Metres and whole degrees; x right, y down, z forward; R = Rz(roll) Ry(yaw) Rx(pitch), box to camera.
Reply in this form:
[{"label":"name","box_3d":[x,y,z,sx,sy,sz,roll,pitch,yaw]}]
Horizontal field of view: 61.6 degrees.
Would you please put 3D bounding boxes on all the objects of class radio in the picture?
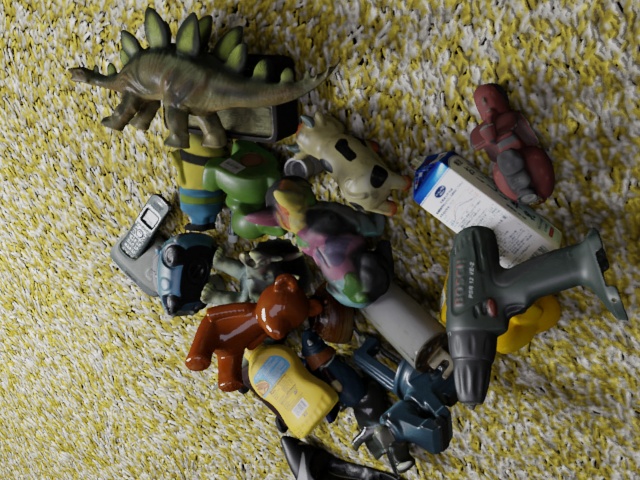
[{"label":"radio","box_3d":[-0.152,-0.240,0.890,0.230,0.073,0.131,11,114,22]}]

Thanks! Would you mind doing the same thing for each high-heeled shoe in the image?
[{"label":"high-heeled shoe","box_3d":[0.042,0.453,1.066,0.249,0.086,0.145,42,119,1]}]

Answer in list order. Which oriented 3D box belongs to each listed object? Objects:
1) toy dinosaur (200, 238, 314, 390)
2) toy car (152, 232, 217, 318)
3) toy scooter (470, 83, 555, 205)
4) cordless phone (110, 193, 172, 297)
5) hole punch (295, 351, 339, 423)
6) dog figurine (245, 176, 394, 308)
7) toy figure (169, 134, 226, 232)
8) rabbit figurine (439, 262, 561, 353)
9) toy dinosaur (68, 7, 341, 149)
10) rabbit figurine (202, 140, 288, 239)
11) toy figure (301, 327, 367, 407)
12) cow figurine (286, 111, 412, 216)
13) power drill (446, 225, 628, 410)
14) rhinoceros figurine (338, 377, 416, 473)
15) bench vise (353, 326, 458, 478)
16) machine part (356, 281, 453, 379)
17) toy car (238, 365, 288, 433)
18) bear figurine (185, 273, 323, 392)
[{"label":"toy dinosaur","box_3d":[-0.116,0.144,1.002,0.192,0.131,0.404,9,126,5]},{"label":"toy car","box_3d":[-0.264,0.059,1.011,0.103,0.109,0.161,13,98,37]},{"label":"toy scooter","box_3d":[0.248,-0.117,0.704,0.075,0.135,0.183,-25,98,30]},{"label":"cordless phone","box_3d":[-0.318,0.008,1.069,0.146,0.089,0.184,42,118,6]},{"label":"hole punch","box_3d":[-0.011,0.277,0.998,0.092,0.116,0.142,-28,93,32]},{"label":"dog figurine","box_3d":[-0.002,-0.002,0.819,0.108,0.219,0.191,-36,48,38]},{"label":"toy figure","box_3d":[-0.211,-0.104,0.971,0.089,0.082,0.180,0,103,8]},{"label":"rabbit figurine","box_3d":[0.269,0.088,0.781,0.173,0.162,0.121,14,104,2]},{"label":"toy dinosaur","box_3d":[-0.195,-0.238,0.813,0.472,0.105,0.198,14,111,18]},{"label":"rabbit figurine","box_3d":[-0.106,-0.069,0.930,0.159,0.121,0.170,22,138,15]},{"label":"toy figure","box_3d":[0.017,0.221,0.938,0.058,0.064,0.154,-42,82,-7]},{"label":"cow figurine","box_3d":[0.034,-0.121,0.810,0.085,0.127,0.195,-57,49,29]},{"label":"power drill","box_3d":[0.255,0.080,0.659,0.207,0.086,0.232,-20,57,32]},{"label":"rhinoceros figurine","box_3d":[0.112,0.341,0.995,0.112,0.073,0.190,-24,96,21]},{"label":"bench vise","box_3d":[0.134,0.231,0.880,0.241,0.223,0.128,29,154,45]},{"label":"machine part","box_3d":[0.129,0.126,0.845,0.243,0.079,0.079,43,131,49]},{"label":"toy car","box_3d":[-0.083,0.305,1.056,0.089,0.053,0.202,-27,117,22]},{"label":"bear figurine","box_3d":[-0.099,0.144,0.853,0.196,0.132,0.120,-20,133,22]}]
